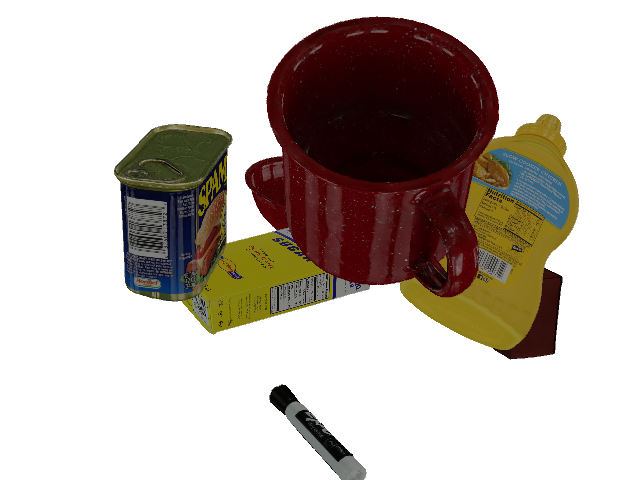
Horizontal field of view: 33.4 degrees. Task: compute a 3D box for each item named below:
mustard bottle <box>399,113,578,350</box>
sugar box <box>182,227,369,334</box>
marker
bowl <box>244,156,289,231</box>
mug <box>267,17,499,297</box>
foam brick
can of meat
[{"bbox_3d":[0.139,-0.020,0.794,0.096,0.191,0.058,28,-27,3],"label":"mustard bottle"},{"bbox_3d":[-0.048,0.031,1.045,0.176,0.048,0.093,-17,35,-25],"label":"sugar box"},{"bbox_3d":[-0.005,0.150,0.837,0.020,0.020,0.121,0,26,-36],"label":"marker"},{"bbox_3d":[-0.011,-0.043,1.240,0.162,0.055,0.162,7,27,-4],"label":"bowl"},{"bbox_3d":[0.031,-0.025,0.452,0.093,0.117,0.081,-26,-30,-17],"label":"mug"},{"bbox_3d":[0.185,0.064,0.988,0.051,0.078,0.053,-7,19,-25],"label":"foam brick"},{"bbox_3d":[-0.094,-0.019,0.702,0.057,0.084,0.102,7,26,8],"label":"can of meat"}]
